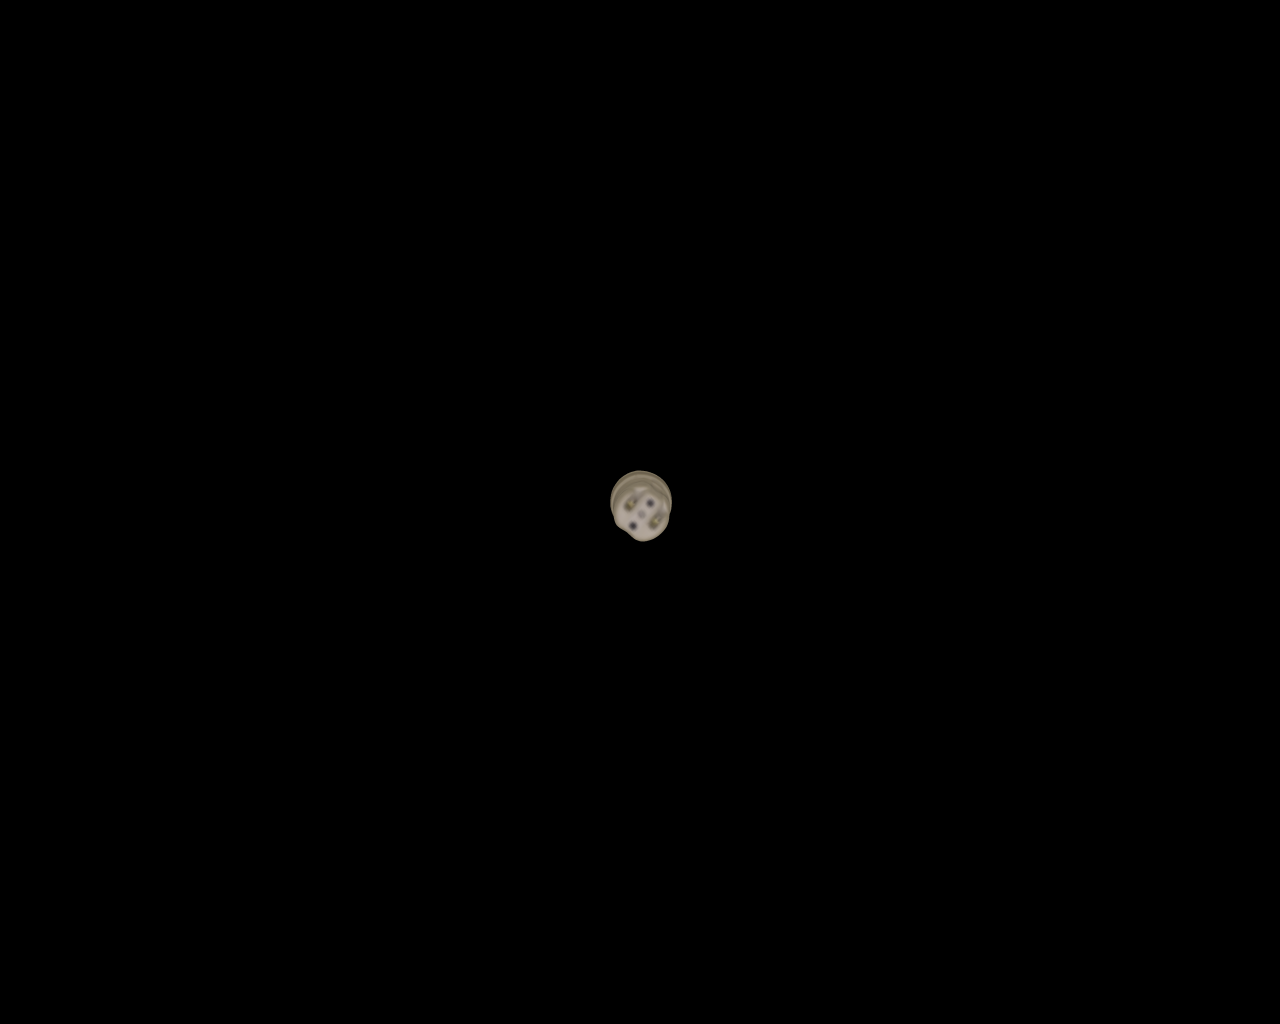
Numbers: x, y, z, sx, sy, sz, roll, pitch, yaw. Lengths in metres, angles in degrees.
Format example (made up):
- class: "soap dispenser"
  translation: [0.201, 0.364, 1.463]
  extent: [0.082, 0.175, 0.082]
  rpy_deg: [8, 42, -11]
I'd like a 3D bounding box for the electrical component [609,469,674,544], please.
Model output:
- class: "electrical component"
  translation: [0.001, -0.003, 0.650]
  extent: [0.040, 0.040, 0.046]
  rpy_deg: [0, 12, 0]
